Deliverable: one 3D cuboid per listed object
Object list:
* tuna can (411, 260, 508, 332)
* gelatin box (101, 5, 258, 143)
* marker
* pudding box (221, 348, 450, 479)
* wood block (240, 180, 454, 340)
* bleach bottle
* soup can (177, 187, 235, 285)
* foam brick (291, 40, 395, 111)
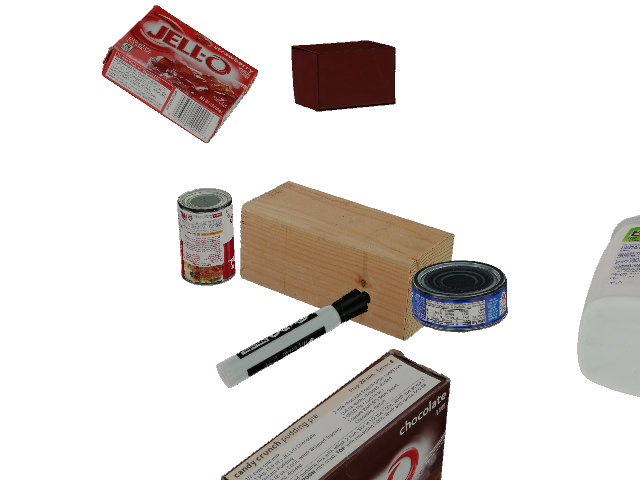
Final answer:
[{"bbox_3d":[0.124,0.048,0.951,0.086,0.034,0.086,-4,21,1],"label":"tuna can"},{"bbox_3d":[-0.097,-0.118,0.742,0.089,0.030,0.073,33,38,-4],"label":"gelatin box"},{"bbox_3d":[-0.017,0.067,0.751,0.121,0.020,0.020,-28,9,-18],"label":"marker"},{"bbox_3d":[0.009,0.113,0.472,0.039,0.090,0.113,27,43,32],"label":"pudding box"},{"bbox_3d":[0.024,0.017,1.113,0.206,0.091,0.090,20,31,29],"label":"wood block"},{"bbox_3d":[0.245,0.029,0.742,0.103,0.068,0.250,9,21,20],"label":"bleach bottle"},{"bbox_3d":[-0.140,-0.005,1.308,0.068,0.102,0.068,0,26,0],"label":"soup can"},{"bbox_3d":[0.020,-0.144,0.930,0.078,0.051,0.053,-8,20,-23],"label":"foam brick"}]
